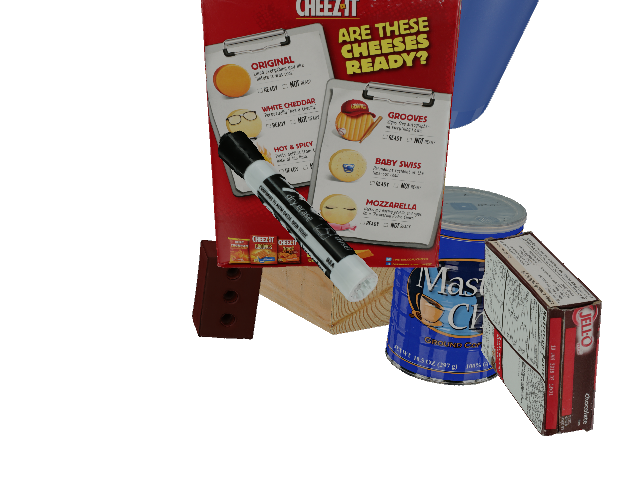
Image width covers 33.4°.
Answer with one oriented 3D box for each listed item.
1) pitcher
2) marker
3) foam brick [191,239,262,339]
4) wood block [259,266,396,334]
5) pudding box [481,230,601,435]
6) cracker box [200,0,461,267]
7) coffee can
[{"bbox_3d":[0.113,-0.213,0.924,0.144,0.149,0.243,-19,-28,-19],"label":"pitcher"},{"bbox_3d":[-0.015,-0.016,0.542,0.020,0.020,0.121,0,40,-51],"label":"marker"},{"bbox_3d":[-0.086,0.045,0.980,0.053,0.078,0.051,4,14,-14],"label":"foam brick"},{"bbox_3d":[-0.007,0.035,1.295,0.090,0.090,0.206,-7,19,-34],"label":"wood block"},{"bbox_3d":[0.138,0.056,0.680,0.039,0.090,0.113,-7,24,-12],"label":"pudding box"},{"bbox_3d":[0.006,-0.084,0.740,0.164,0.214,0.072,0,35,0],"label":"cracker box"},{"bbox_3d":[0.112,0.036,0.896,0.103,0.140,0.103,4,20,-2],"label":"coffee can"}]
